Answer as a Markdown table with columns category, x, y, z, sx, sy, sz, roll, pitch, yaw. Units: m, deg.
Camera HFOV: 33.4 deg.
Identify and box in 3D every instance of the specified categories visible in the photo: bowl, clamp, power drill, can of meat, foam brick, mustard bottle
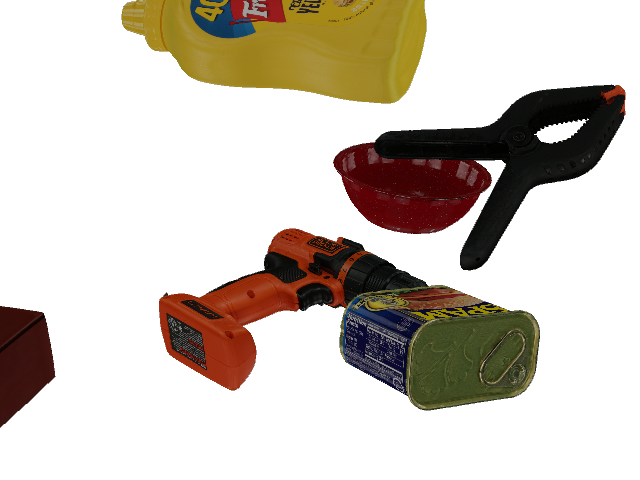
| category | x | y | z | sx | sy | sz | roll | pitch | yaw |
| --- | --- | --- | --- | --- | --- | --- | --- | --- | --- |
| bowl | 0.091 | -0.049 | 1.093 | 0.162 | 0.055 | 0.162 | 4 | 24 | -2 |
| clamp | 0.167 | -0.066 | 0.889 | 0.210 | 0.164 | 0.036 | -21 | -39 | -2 |
| power drill | -0.024 | 0.056 | 0.885 | 0.187 | 0.057 | 0.185 | -24 | 29 | -37 |
| can of meat | 0.074 | 0.065 | 0.688 | 0.101 | 0.057 | 0.084 | -3 | 13 | -31 |
| foam brick | -0.222 | 0.085 | 0.709 | 0.053 | 0.051 | 0.078 | 7 | 29 | 23 |
| mustard bottle | -0.034 | -0.133 | 0.670 | 0.192 | 0.058 | 0.096 | 8 | 46 | 15 |
